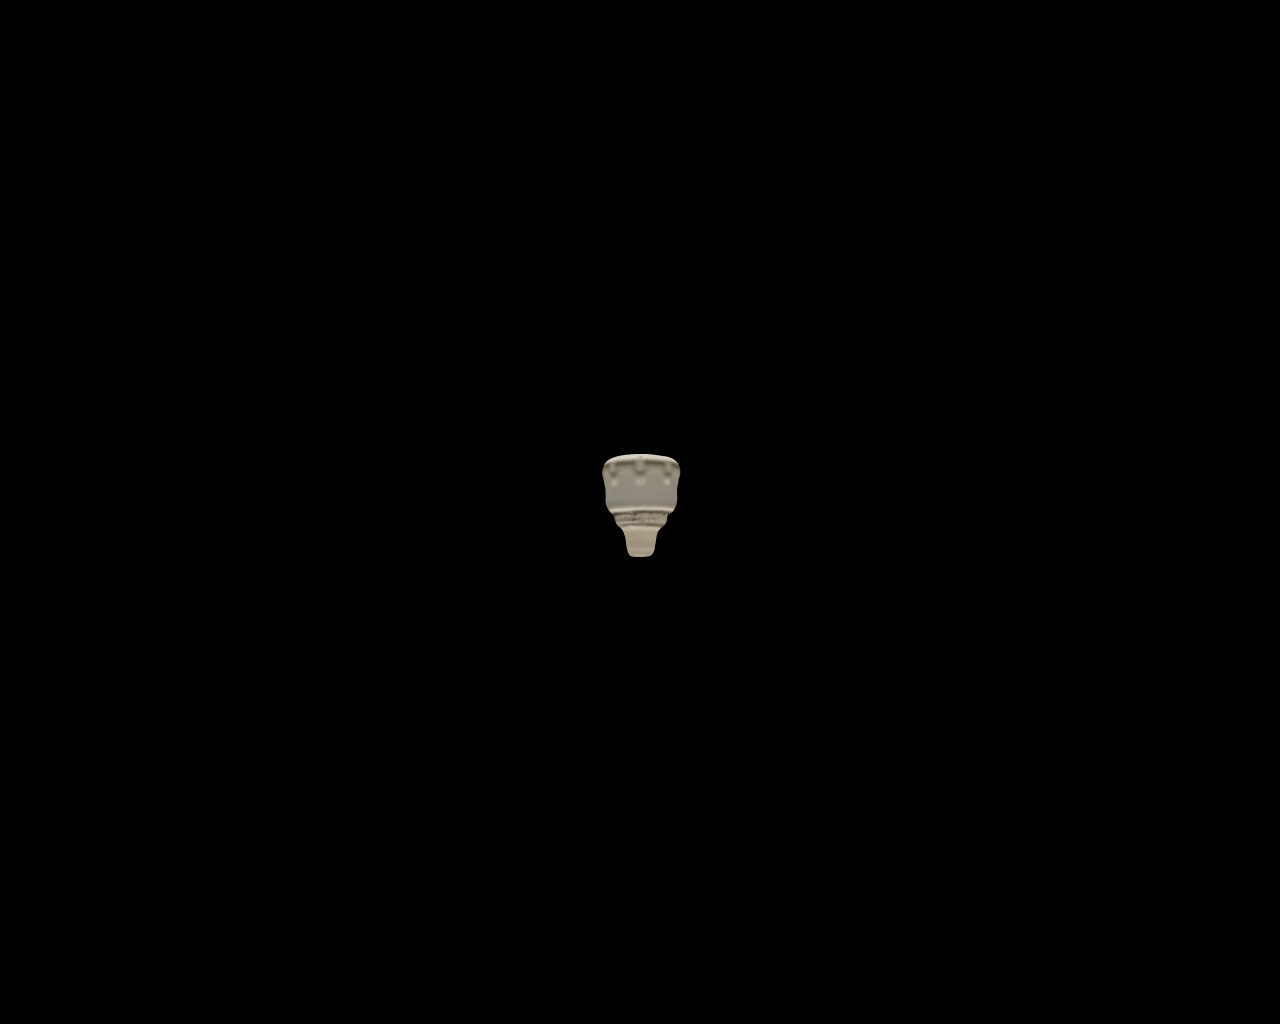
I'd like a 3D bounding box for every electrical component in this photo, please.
[{"bbox_3d":[0.001,-0.003,0.650,0.048,0.062,0.048,0,-7,0],"label":"electrical component"}]
